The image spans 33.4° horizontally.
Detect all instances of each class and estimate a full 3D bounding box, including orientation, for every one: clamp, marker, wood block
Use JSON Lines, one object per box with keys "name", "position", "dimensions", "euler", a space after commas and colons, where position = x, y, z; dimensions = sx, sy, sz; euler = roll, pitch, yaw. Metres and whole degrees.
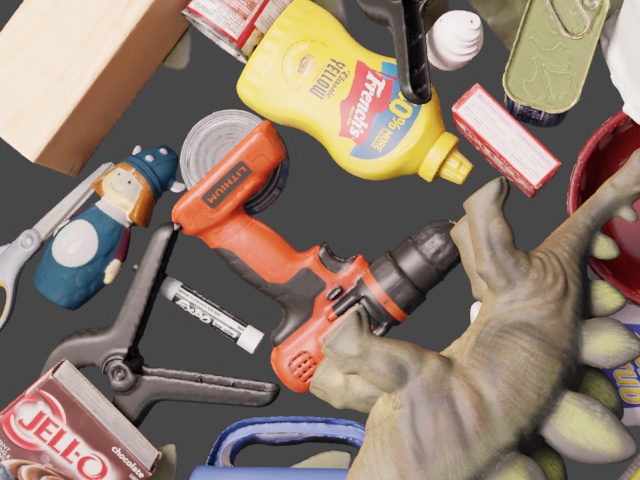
{"name": "clamp", "position": [-0.146, 0.108, 0.854], "dimensions": [0.210, 0.036, 0.164], "euler": [-38, 89, 12]}
{"name": "clamp", "position": [0.067, -0.180, 0.814], "dimensions": [0.120, 0.039, 0.172], "euler": [-55, 41, 10]}
{"name": "marker", "position": [-0.100, 0.053, 0.865], "dimensions": [0.121, 0.020, 0.020], "euler": [32, 91, 6]}
{"name": "wood block", "position": [-0.184, -0.164, 0.860], "dimensions": [0.090, 0.090, 0.206], "euler": [38, 92, 9]}

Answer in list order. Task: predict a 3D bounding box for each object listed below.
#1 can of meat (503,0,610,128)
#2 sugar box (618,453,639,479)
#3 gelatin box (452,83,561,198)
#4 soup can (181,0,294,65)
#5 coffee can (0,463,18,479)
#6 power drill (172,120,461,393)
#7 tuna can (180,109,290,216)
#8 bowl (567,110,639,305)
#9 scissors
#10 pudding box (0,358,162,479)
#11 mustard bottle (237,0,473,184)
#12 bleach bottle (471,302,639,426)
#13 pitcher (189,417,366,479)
{"name": "can of meat", "position": [0.176, -0.140, 0.810], "dimensions": [0.057, 0.084, 0.102], "euler": [18, 89, 9]}
{"name": "sugar box", "position": [0.241, 0.234, 0.795], "dimensions": [0.093, 0.048, 0.176], "euler": [39, 95, 9]}
{"name": "gelatin box", "position": [0.141, -0.074, 0.816], "dimensions": [0.089, 0.073, 0.030], "euler": [45, 93, 8]}
{"name": "soup can", "position": [-0.054, -0.202, 0.855], "dimensions": [0.068, 0.068, 0.102], "euler": [37, 91, 9]}
{"name": "coffee can", "position": [-0.288, 0.211, 0.823], "dimensions": [0.103, 0.140, 0.103], "euler": [-1, 86, 8]}
{"name": "power drill", "position": [-0.005, 0.001, 0.817], "dimensions": [0.184, 0.057, 0.187], "euler": [-41, 97, 7]}
{"name": "tuna can", "position": [-0.069, -0.062, 0.865], "dimensions": [0.086, 0.033, 0.086], "euler": [-1, 85, 8]}
{"name": "bowl", "position": [0.266, -0.024, 0.802], "dimensions": [0.162, 0.055, 0.162], "euler": [-1, 84, 8]}
{"name": "scissors", "position": [-0.263, -0.002, 0.898], "dimensions": [0.096, 0.016, 0.202], "euler": [32, 91, 9]}
{"name": "pudding box", "position": [-0.195, 0.162, 0.835], "dimensions": [0.090, 0.039, 0.113], "euler": [-41, 101, 20]}
{"name": "mustard bottle", "position": [0.036, -0.102, 0.841], "dimensions": [0.192, 0.058, 0.096], "euler": [34, 87, 9]}
{"name": "bleach bottle", "position": [0.243, 0.086, 0.797], "dimensions": [0.251, 0.068, 0.102], "euler": [-6, 84, 5]}
{"name": "pitcher", "position": [0.023, 0.220, 0.793], "dimensions": [0.243, 0.145, 0.149], "euler": [-4, 101, 4]}
